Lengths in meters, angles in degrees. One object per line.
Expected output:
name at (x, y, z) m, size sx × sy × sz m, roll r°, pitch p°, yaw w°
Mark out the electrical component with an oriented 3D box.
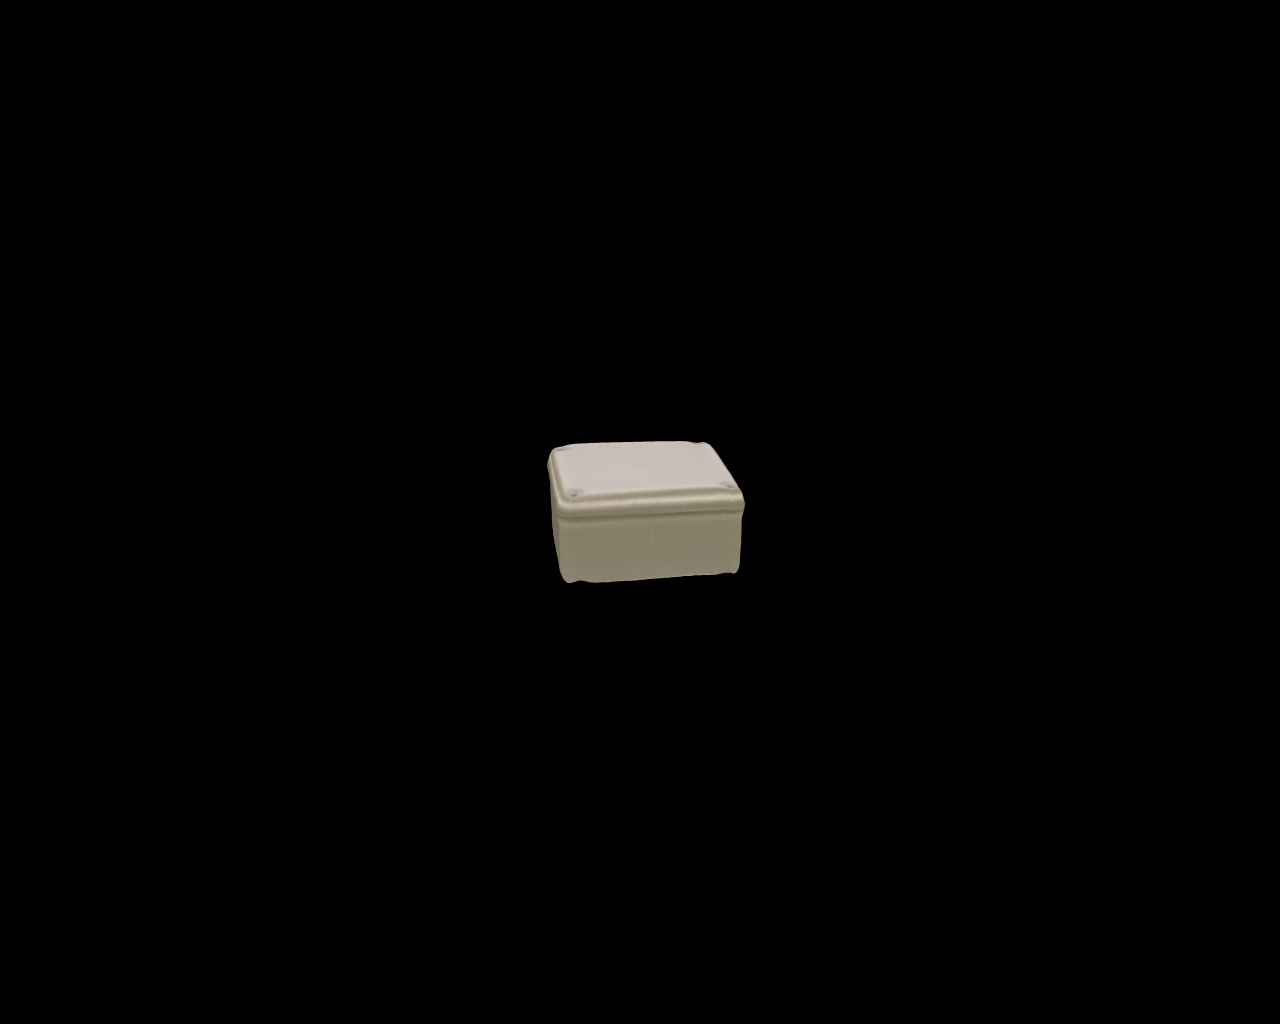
electrical component at (0.001, -0.003, 0.650) m, size 0.109 × 0.056 × 0.109 m, roll -3°, pitch 20°, yaw -7°
